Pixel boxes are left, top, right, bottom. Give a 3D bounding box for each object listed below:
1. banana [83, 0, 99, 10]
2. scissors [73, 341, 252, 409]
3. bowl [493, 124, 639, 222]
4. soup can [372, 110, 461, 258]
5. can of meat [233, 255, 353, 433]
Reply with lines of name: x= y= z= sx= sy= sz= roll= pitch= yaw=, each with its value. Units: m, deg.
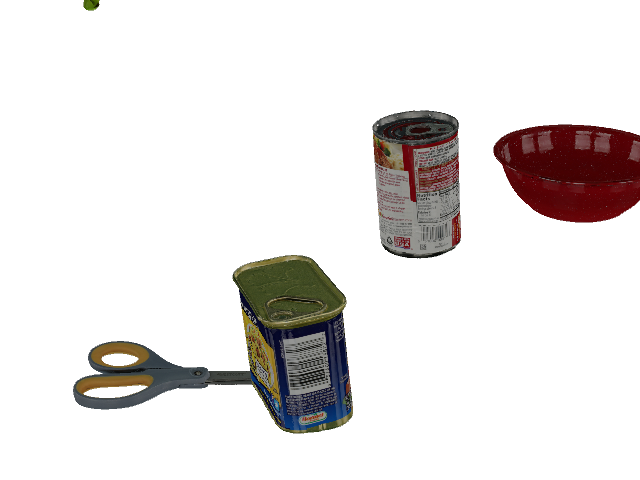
banana: x=-0.234 y=-0.217 z=0.772 sx=0.198 sy=0.069 sz=0.037 roll=15 pitch=-37 yaw=17
scissors: x=-0.122 y=0.113 z=0.959 sx=0.201 sy=0.016 sz=0.096 roll=-7 pitch=31 yaw=-18
bowl: x=0.244 y=-0.060 z=1.011 sx=0.162 sy=0.055 sz=0.162 roll=-1 pitch=25 yaw=0
soup can: x=0.079 y=-0.045 z=0.857 sx=0.068 sy=0.102 sz=0.068 roll=-4 pitch=26 yaw=2
can of meat: x=-0.017 y=0.068 z=0.702 sx=0.057 sy=0.084 sz=0.102 roll=-12 pitch=22 yaw=-14
